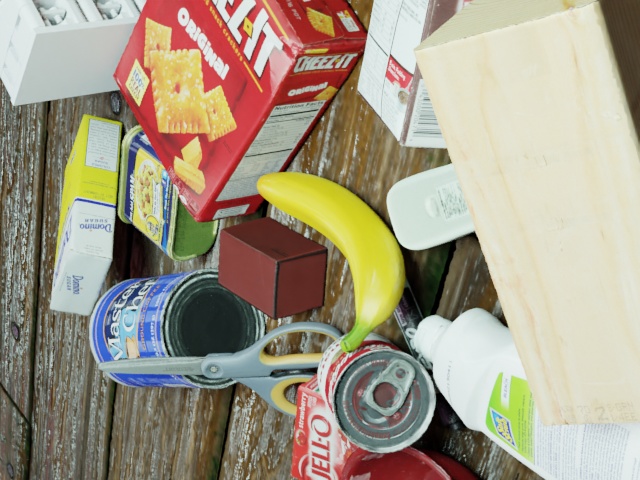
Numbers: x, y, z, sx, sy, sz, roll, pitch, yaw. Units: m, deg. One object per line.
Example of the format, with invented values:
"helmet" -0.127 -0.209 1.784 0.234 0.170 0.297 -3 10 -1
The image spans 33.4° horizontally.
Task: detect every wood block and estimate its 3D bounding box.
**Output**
"wood block" 0.132 -0.020 0.526 0.090 0.090 0.206 -9 111 33

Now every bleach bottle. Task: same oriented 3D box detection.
"bleach bottle" 0.149 0.097 0.628 0.251 0.067 0.102 28 126 47

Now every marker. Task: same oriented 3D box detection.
"marker" 0.073 0.078 0.755 0.020 0.020 0.121 -37 72 51

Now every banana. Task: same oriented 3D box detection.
"banana" 0.014 -0.002 0.763 0.198 0.069 0.037 -120 19 -49

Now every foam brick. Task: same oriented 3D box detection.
"foam brick" -0.039 0.022 0.855 0.078 0.052 0.051 29 124 44

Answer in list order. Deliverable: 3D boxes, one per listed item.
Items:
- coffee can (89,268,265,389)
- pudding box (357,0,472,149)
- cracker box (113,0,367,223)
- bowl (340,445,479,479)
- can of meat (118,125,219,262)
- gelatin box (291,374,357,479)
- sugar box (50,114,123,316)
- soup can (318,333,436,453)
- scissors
"coffee can" -0.129 0.081 0.951 0.141 0.102 0.103 -9 94 53
"pudding box" 0.061 -0.125 0.665 0.090 0.039 0.113 -118 34 -55
"cracker box" -0.072 -0.140 0.826 0.164 0.071 0.214 59 140 20
"bowl" 0.084 0.211 0.757 0.162 0.055 0.162 22 119 47
"can of meat" -0.133 -0.043 0.952 0.084 0.057 0.102 37 129 38
"gelatin box" 0.016 0.159 0.832 0.073 0.030 0.089 21 120 27
"sugar box" -0.224 -0.026 1.021 0.093 0.048 0.176 121 156 -44
"soup can" 0.036 0.102 0.738 0.102 0.068 0.068 -158 56 -83
"scissors" -0.071 0.116 0.861 0.202 0.016 0.096 -15 114 13
